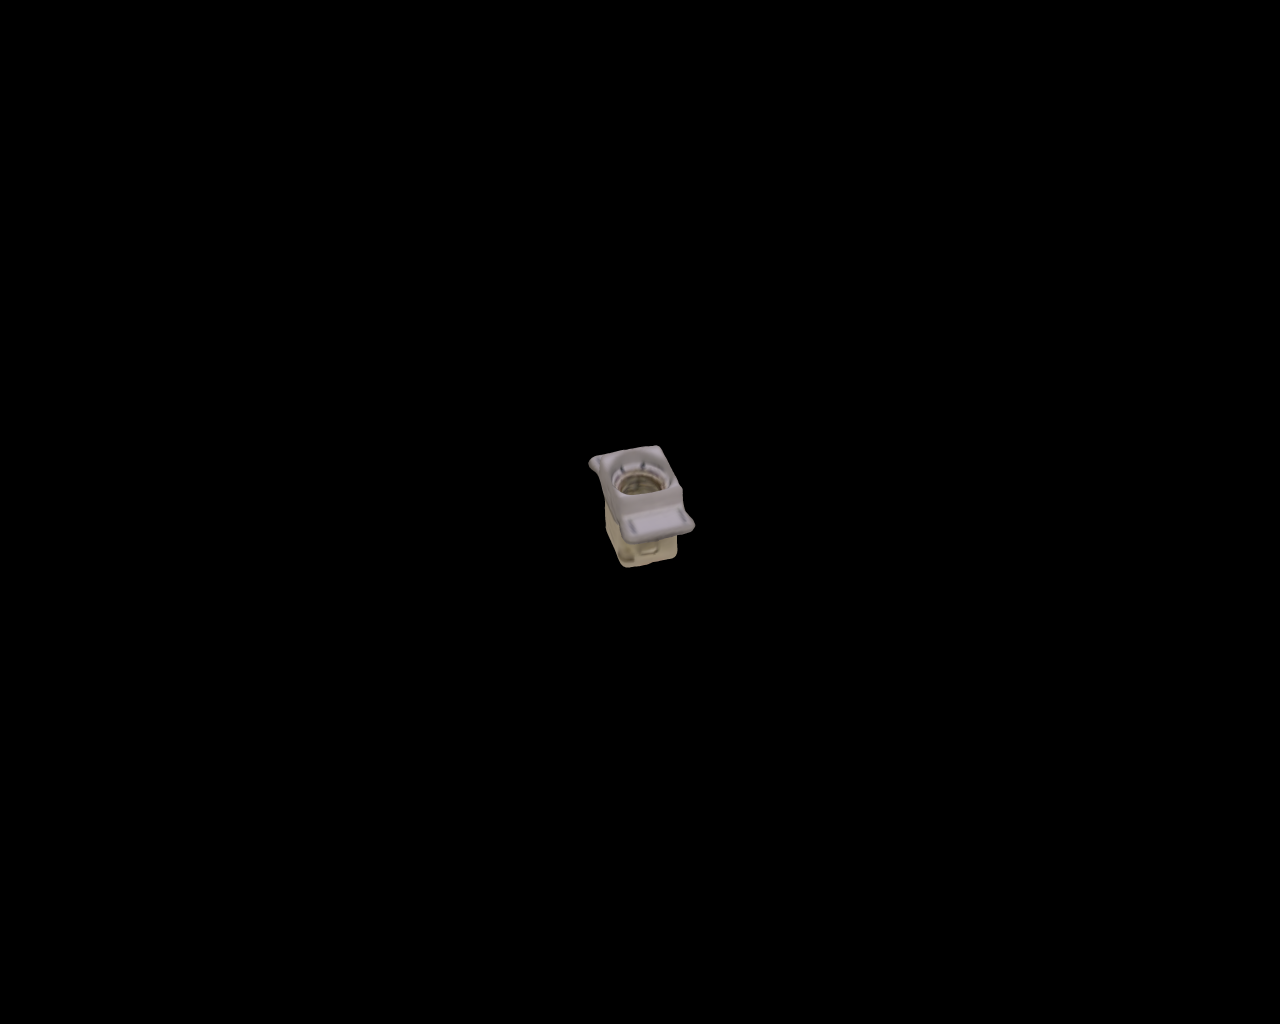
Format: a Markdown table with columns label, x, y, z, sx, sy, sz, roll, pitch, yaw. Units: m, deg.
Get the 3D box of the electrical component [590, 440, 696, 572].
| label | x | y | z | sx | sy | sz | roll | pitch | yaw |
| --- | --- | --- | --- | --- | --- | --- | --- | --- | --- |
| electrical component | 0.001 | -0.003 | 0.650 | 0.042 | 0.063 | 0.081 | -11 | 43 | -12 |
